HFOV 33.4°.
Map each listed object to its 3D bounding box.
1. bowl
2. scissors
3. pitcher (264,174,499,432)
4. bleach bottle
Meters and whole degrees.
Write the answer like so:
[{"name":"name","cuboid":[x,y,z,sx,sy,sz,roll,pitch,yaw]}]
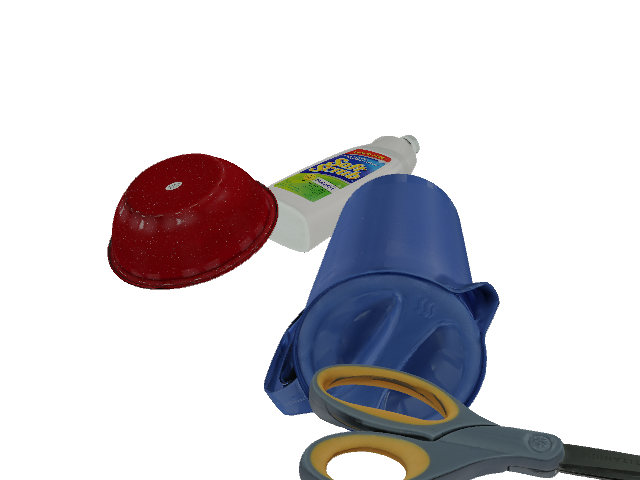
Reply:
[{"name":"bowl","cuboid":[-0.122,-0.029,0.947,0.162,0.055,0.162,-11,37,9]},{"name":"scissors","cuboid":[0.079,0.099,0.449,0.202,0.016,0.096,16,34,23]},{"name":"pitcher","cuboid":[0.049,0.041,0.834,0.149,0.145,0.242,12,23,1]},{"name":"bleach bottle","cuboid":[0.032,-0.075,1.351,0.103,0.068,0.250,25,43,34]}]
